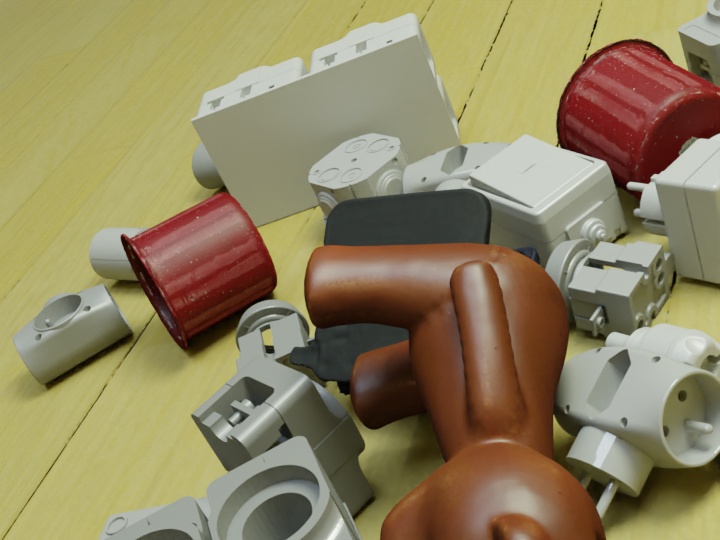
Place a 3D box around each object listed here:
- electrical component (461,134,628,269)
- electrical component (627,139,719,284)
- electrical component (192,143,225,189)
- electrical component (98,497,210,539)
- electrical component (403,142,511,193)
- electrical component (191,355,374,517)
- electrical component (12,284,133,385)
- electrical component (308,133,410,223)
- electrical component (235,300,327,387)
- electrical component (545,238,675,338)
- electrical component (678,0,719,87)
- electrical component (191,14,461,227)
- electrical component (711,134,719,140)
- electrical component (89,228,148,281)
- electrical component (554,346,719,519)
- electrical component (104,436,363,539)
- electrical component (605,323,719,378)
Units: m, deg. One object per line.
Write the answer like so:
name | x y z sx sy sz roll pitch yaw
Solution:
electrical component | 0.118 -0.041 0.677 0.062 0.061 0.096 -36 32 -17
electrical component | 0.186 -0.036 0.611 0.047 0.065 0.077 -39 33 -28
electrical component | -0.114 -0.093 0.946 0.055 0.045 0.045 5 42 40
electrical component | -0.094 0.162 0.537 0.100 0.048 0.099 -14 32 20
electrical component | 0.069 -0.049 0.744 0.077 0.043 0.079 -10 34 25
electrical component | -0.036 0.093 0.558 0.056 0.089 0.050 -42 34 -25
electrical component | -0.222 0.041 0.822 0.077 0.044 0.079 -31 31 -9
electrical component | 0.005 -0.062 0.803 0.080 0.051 0.080 -19 31 12
electrical component | -0.053 0.051 0.680 0.066 0.048 0.055 -24 38 3
electrical component | 0.137 0.009 0.604 0.055 0.048 0.066 13 48 37
electrical component | 0.325 -0.173 0.725 0.186 0.060 0.105 -27 31 -2
electrical component | -0.024 -0.119 0.860 0.186 0.105 0.060 -19 31 12
electrical component | 0.223 -0.054 0.634 0.040 0.046 0.040 -19 31 12
electrical component | -0.177 -0.013 0.872 0.081 0.043 0.043 2 41 39
electrical component | 0.122 0.079 0.503 0.079 0.043 0.077 -59 24 -13
electrical component | -0.036 0.151 0.400 0.105 0.060 0.186 -28 31 -4
electrical component | 0.152 0.044 0.549 0.035 0.035 0.061 -41 31 -23
